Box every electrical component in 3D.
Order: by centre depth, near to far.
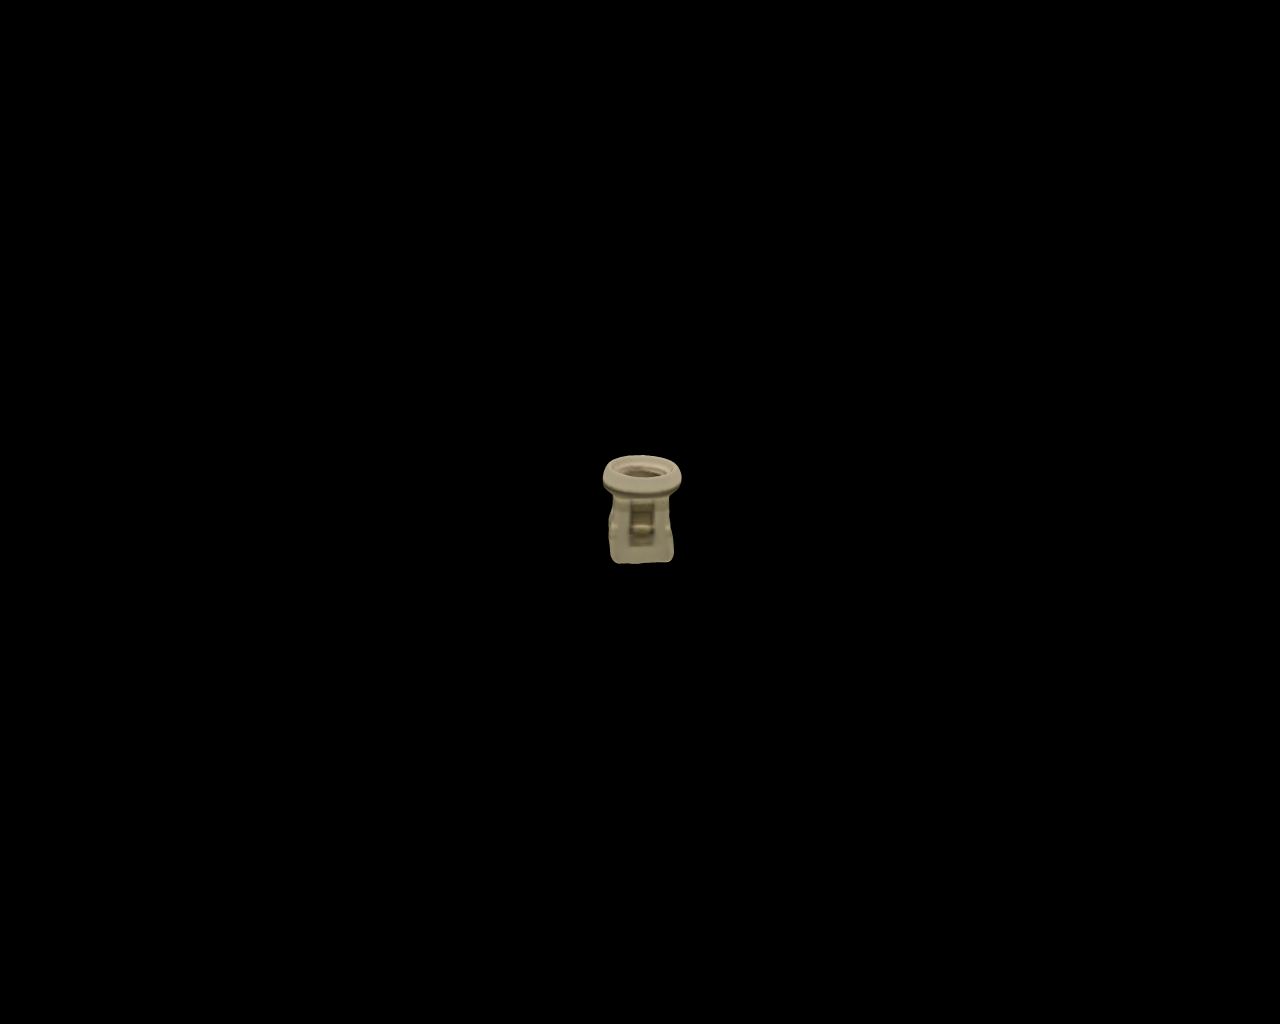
[{"bbox_3d":[0.001,-0.003,0.650,0.048,0.055,0.066,-1,20,-3],"label":"electrical component"}]
